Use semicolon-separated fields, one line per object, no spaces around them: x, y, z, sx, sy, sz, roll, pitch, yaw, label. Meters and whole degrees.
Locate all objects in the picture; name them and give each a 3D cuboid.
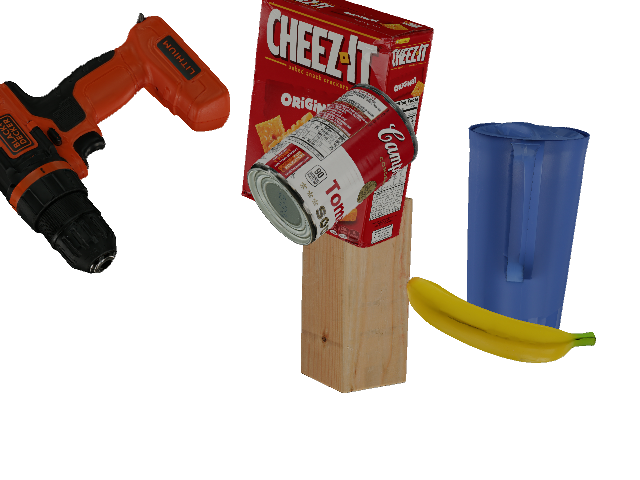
0.146;0.075;0.975;0.198;0.037;0.069;19;15;36;banana
-0.163;-0.082;0.819;0.187;0.184;0.057;-34;-16;-28;power drill
0.038;0.052;1.181;0.090;0.206;0.091;-5;12;-33;wood block
0.010;-0.120;1.039;0.164;0.214;0.071;26;31;33;cracker box
0.008;-0.053;0.735;0.102;0.068;0.069;-40;17;-21;soup can
0.226;-0.010;1.212;0.149;0.243;0.145;-7;17;-33;pitcher
